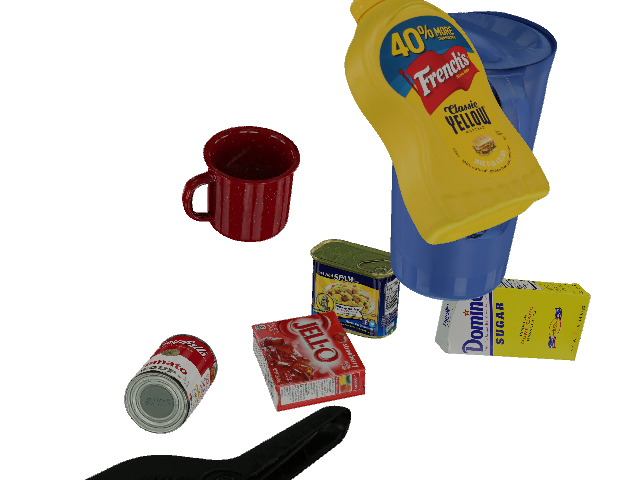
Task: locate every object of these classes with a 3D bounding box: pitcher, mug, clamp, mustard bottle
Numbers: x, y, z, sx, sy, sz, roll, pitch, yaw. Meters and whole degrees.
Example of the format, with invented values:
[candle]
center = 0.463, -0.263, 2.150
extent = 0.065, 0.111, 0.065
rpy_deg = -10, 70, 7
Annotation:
[pitcher]
center = 0.125, -0.066, 0.927
extent = 0.145, 0.243, 0.149
rpy_deg = 19, 36, 25
[mug]
center = -0.080, -0.049, 1.039
extent = 0.117, 0.081, 0.093
rpy_deg = -18, 47, -27
[clamp]
center = -0.049, 0.138, 0.573
extent = 0.209, 0.036, 0.165
rpy_deg = 0, 19, -13
[mustard bottle]
center = 0.069, -0.097, 0.699
extent = 0.096, 0.192, 0.058
rpy_deg = -19, -13, -31

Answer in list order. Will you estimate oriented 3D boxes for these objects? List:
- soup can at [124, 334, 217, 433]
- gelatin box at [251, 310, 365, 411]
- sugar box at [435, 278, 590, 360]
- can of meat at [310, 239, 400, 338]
[soup can]
center = -0.151, 0.144, 1.079
extent = 0.068, 0.068, 0.102
rpy_deg = 0, 16, 11
[gelatin box]
center = -0.011, 0.095, 0.862
extent = 0.073, 0.030, 0.089
rpy_deg = -9, 31, -12
[sugar box]
center = 0.236, 0.096, 1.316
extent = 0.176, 0.093, 0.048
rpy_deg = 3, 18, -16
[can of meat]
center = 0.039, 0.054, 1.181
extent = 0.102, 0.084, 0.057
rpy_deg = 15, 27, 26
